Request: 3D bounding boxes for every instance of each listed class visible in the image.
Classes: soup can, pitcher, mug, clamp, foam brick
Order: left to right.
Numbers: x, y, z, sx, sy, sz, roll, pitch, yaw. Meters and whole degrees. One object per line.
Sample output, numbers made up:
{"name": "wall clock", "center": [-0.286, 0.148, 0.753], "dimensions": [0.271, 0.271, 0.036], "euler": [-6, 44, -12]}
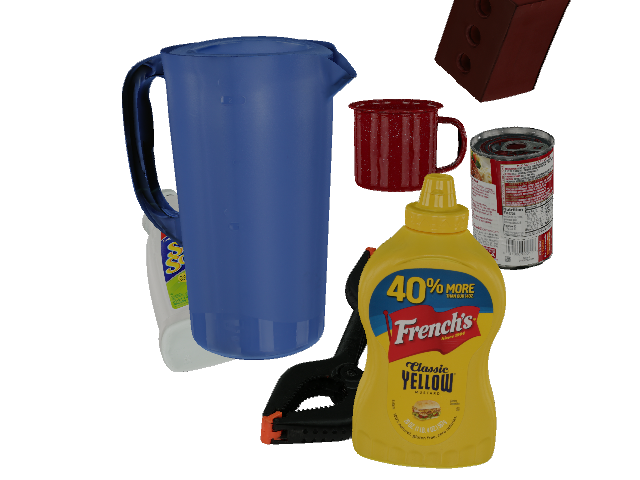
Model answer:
{"name": "pitcher", "center": [-0.063, -0.037, 0.836], "dimensions": [0.144, 0.243, 0.149], "euler": [-9, 18, -27]}
{"name": "clamp", "center": [0.037, 0.136, 0.970], "dimensions": [0.165, 0.036, 0.209], "euler": [28, 38, 33]}
{"name": "clamp", "center": [0.081, 0.076, 1.187], "dimensions": [0.120, 0.171, 0.039], "euler": [4, -43, -4]}
{"name": "mug", "center": [0.086, -0.095, 1.058], "dimensions": [0.117, 0.081, 0.093], "euler": [1, 14, 6]}
{"name": "foam brick", "center": [0.118, -0.138, 0.695], "dimensions": [0.051, 0.078, 0.053], "euler": [-19, 53, -31]}
{"name": "soup can", "center": [0.160, -0.035, 0.886], "dimensions": [0.068, 0.102, 0.068], "euler": [-5, 25, 2]}

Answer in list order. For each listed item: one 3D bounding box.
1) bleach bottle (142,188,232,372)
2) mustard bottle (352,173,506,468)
{"name": "bleach bottle", "center": [-0.141, 0.026, 1.108], "dimensions": [0.102, 0.068, 0.251], "euler": [-13, 38, -15]}
{"name": "mustard bottle", "center": [0.072, 0.051, 0.701], "dimensions": [0.096, 0.192, 0.058], "euler": [3, 14, 5]}
